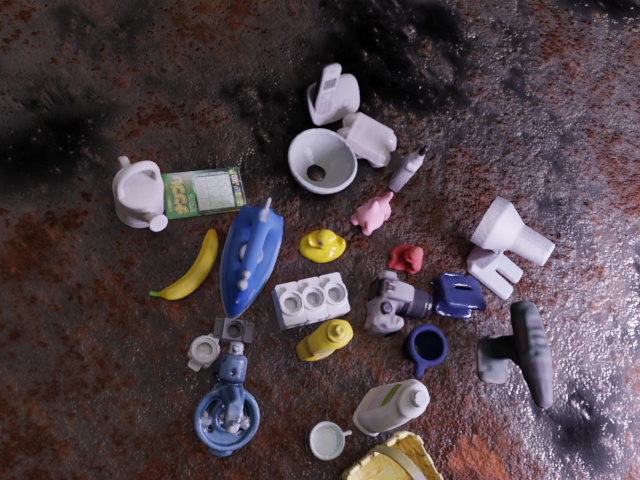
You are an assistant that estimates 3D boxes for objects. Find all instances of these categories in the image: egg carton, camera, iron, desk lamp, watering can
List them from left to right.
[{"bbox_3d":[-0.363,-0.098,1.163,0.173,0.194,0.101,39,66,1],"label":"watering can"},{"bbox_3d":[-0.146,0.037,1.204,0.119,0.141,0.258,17,67,-9],"label":"iron"},{"bbox_3d":[0.114,-0.248,1.420,0.150,0.069,0.107,27,66,-5],"label":"egg carton"},{"bbox_3d":[0.181,0.146,1.280,0.137,0.100,0.143,15,68,-10],"label":"camera"},{"bbox_3d":[0.429,0.016,1.335,0.203,0.213,0.118,39,66,1],"label":"desk lamp"}]

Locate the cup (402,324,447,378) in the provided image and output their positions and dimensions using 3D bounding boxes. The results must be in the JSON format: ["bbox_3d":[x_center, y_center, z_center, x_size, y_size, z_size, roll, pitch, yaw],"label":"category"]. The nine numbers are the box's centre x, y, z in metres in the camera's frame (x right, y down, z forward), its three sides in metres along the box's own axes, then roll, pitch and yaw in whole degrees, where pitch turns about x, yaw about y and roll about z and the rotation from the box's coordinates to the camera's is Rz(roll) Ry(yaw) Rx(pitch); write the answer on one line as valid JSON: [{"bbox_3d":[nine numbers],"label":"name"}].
[{"bbox_3d":[0.216,0.250,1.256,0.092,0.095,0.118,24,66,-6],"label":"cup"}]

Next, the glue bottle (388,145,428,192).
[{"bbox_3d":[0.217,-0.179,1.367,0.037,0.173,0.078,31,66,-3],"label":"glue bottle"}]

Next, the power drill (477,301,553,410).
[{"bbox_3d":[0.429,0.257,1.251,0.076,0.208,0.229,7,69,-13],"label":"power drill"}]

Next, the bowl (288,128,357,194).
[{"bbox_3d":[-0.002,-0.176,1.358,0.168,0.074,0.167,5,70,-14],"label":"bowl"}]

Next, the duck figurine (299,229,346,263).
[{"bbox_3d":[0.012,0.005,1.291,0.105,0.086,0.077,1,71,-15],"label":"duck figurine"}]

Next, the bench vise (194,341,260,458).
[{"bbox_3d":[-0.177,0.292,1.061,0.122,0.219,0.207,-8,73,-18],"label":"bench vise"}]

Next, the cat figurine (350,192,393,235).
[{"bbox_3d":[0.126,-0.065,1.331,0.067,0.117,0.128,44,66,3],"label":"cat figurine"}]

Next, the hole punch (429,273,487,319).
[{"bbox_3d":[0.321,0.125,1.333,0.109,0.091,0.101,7,69,-13],"label":"hole punch"}]

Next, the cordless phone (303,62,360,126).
[{"bbox_3d":[0.041,-0.367,1.378,0.148,0.185,0.094,-27,80,-22],"label":"cordless phone"}]

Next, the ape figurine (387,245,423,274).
[{"bbox_3d":[0.208,0.039,1.331,0.076,0.092,0.078,-34,83,-23],"label":"ape figurine"}]
